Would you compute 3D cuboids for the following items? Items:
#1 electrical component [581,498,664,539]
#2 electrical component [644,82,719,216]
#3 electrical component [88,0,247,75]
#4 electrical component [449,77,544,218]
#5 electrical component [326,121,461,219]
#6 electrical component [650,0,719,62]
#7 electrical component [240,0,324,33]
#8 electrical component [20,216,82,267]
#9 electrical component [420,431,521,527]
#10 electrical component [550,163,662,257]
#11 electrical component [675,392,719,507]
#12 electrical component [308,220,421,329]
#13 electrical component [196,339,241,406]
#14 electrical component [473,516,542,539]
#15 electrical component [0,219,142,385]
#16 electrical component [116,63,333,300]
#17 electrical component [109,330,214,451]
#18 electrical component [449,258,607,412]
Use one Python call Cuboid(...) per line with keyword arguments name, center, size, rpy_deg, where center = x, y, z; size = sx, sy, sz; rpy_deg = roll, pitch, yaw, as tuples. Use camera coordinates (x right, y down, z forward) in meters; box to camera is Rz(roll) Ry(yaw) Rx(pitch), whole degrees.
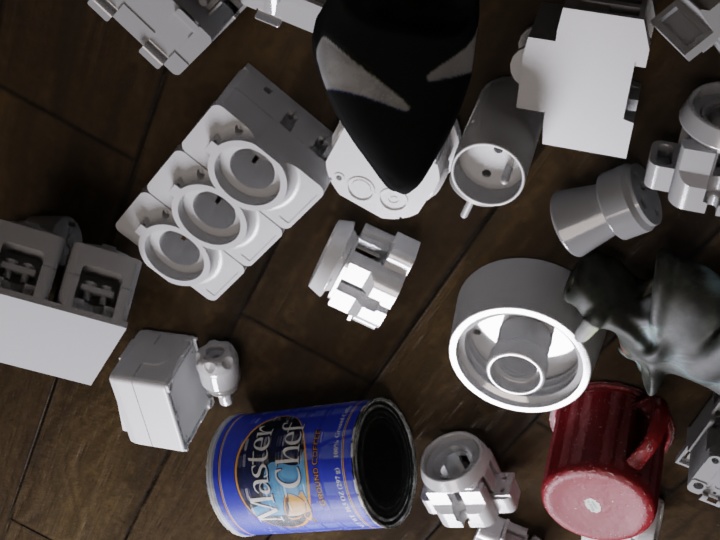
Cuboid(name="electrical component", center=(0.207, 0.194, 0.844), size=(0.055, 0.048, 0.066), rpy_deg=(12, 133, 23))
Cuboid(name="electrical component", center=(0.207, -0.069, 0.612), size=(0.078, 0.058, 0.057), rpy_deg=(12, 135, 11))
Cuboid(name="electrical component", center=(-0.132, -0.181, 0.646), size=(0.121, 0.063, 0.079), rpy_deg=(43, 131, -16))
Cuboid(name="electrical component", center=(0.078, -0.065, 0.652), size=(0.043, 0.077, 0.079), rpy_deg=(24, 133, 1))
Cuboid(name="electrical component", center=(0.021, -0.076, 0.683), size=(0.080, 0.051, 0.080), rpy_deg=(11, 132, 13))
Cuboid(name="electrical component", center=(0.198, -0.136, 0.553), size=(0.081, 0.042, 0.064), rpy_deg=(-38, 126, 16))
Cuboid(name="electrical component", center=(-0.004, -0.161, 0.608), size=(0.121, 0.078, 0.063), rpy_deg=(23, 149, 2))
Cuboid(name="electrical component", center=(-0.256, -0.023, 0.846), size=(0.078, 0.040, 0.040), rpy_deg=(1, 129, 21))
Cuboid(name="electrical component", center=(0.082, 0.167, 0.862), size=(0.078, 0.058, 0.057), rpy_deg=(-7, 128, 27))
Cuboid(name="electrical component", center=(0.153, -0.038, 0.668), size=(0.055, 0.045, 0.045), rpy_deg=(-22, 118, 34))
Cuboid(name="electrical component", center=(0.257, 0.127, 0.754), size=(0.042, 0.063, 0.081), rpy_deg=(21, 133, 5))
Cuboid(name="electrical component", center=(0.000, 0.000, 0.753), size=(0.057, 0.058, 0.078), rpy_deg=(25, 133, -4))
Cuboid(name="electrical component", center=(-0.115, 0.088, 0.889), size=(0.035, 0.035, 0.061), rpy_deg=(8, 133, 15))
Cuboid(name="electrical component", center=(0.122, 0.245, 0.913), size=(0.057, 0.058, 0.078), rpy_deg=(20, 133, 8))
Cuboid(name="electrical component", center=(-0.237, 0.026, 0.818), size=(0.105, 0.060, 0.186), rpy_deg=(17, 157, -16))
Cuboid(name="electrical component", center=(-0.092, -0.054, 0.740), size=(0.089, 0.061, 0.150), rpy_deg=(39, 132, -12))
Cuboid(name="electrical component", center=(-0.167, 0.105, 0.905), size=(0.061, 0.061, 0.096), rpy_deg=(6, 130, 17))
Cuboid(name="electrical component", center=(0.114, 0.052, 0.749), size=(0.108, 0.060, 0.108), rpy_deg=(11, 131, 13))
